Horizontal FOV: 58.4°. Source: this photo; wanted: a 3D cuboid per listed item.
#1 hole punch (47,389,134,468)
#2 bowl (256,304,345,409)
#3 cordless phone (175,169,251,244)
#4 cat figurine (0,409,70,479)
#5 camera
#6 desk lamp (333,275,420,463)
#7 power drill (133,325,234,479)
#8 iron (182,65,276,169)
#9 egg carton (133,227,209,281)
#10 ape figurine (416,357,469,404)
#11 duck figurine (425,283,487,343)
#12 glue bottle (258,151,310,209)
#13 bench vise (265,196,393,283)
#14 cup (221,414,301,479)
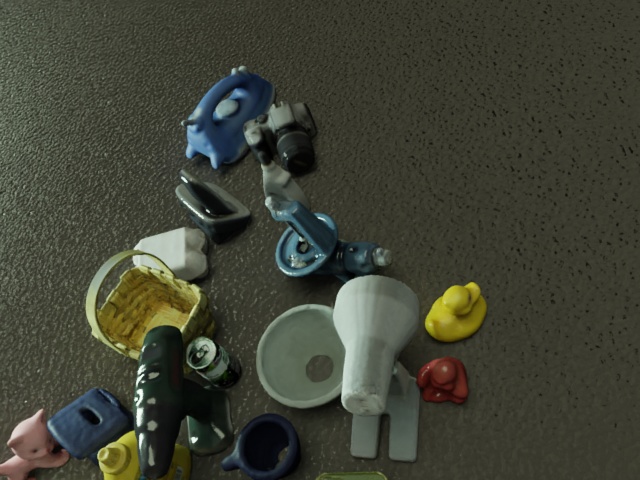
[{"bbox_3d":[-0.371,0.300,0.938,0.108,0.091,0.101,27,71,29],"label":"hole punch"},{"bbox_3d":[-0.011,0.190,0.902,0.167,0.075,0.167,-8,58,13],"label":"bowl"},{"bbox_3d":[-0.222,-0.091,1.073,0.147,0.185,0.094,34,74,31],"label":"cordless phone"},{"bbox_3d":[-0.476,0.341,0.929,0.128,0.118,0.067,-40,56,-9],"label":"cat figurine"},{"bbox_3d":[-0.074,-0.201,1.146,0.143,0.101,0.136,-22,56,4],"label":"camera"},{"bbox_3d":[0.082,0.181,0.794,0.117,0.214,0.203,-3,59,16],"label":"desk lamp"},{"bbox_3d":[-0.203,0.250,0.844,0.075,0.209,0.229,-20,56,5],"label":"power drill"},{"bbox_3d":[-0.190,-0.282,1.207,0.118,0.142,0.258,22,68,28],"label":"iron"},{"bbox_3d":[-0.283,0.039,1.083,0.150,0.069,0.107,-16,56,8],"label":"egg carton"},{"bbox_3d":[0.179,0.199,0.826,0.076,0.092,0.077,-45,57,-12],"label":"ape figurine"},{"bbox_3d":[0.207,0.105,0.879,0.104,0.086,0.077,-34,56,-5],"label":"duck figurine"},{"bbox_3d":[-0.076,-0.104,1.043,0.078,0.173,0.037,14,65,25],"label":"glue bottle"},{"bbox_3d":[0.009,-0.007,0.928,0.207,0.220,0.121,-8,57,13],"label":"bench vise"},{"bbox_3d":[-0.076,0.315,0.833,0.117,0.095,0.091,-25,55,2],"label":"cup"}]
